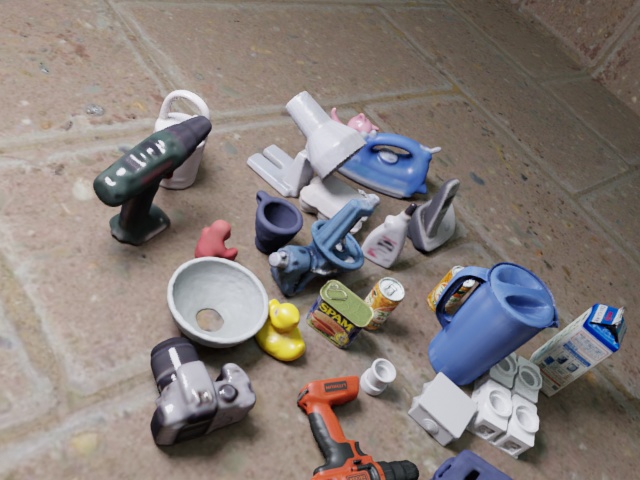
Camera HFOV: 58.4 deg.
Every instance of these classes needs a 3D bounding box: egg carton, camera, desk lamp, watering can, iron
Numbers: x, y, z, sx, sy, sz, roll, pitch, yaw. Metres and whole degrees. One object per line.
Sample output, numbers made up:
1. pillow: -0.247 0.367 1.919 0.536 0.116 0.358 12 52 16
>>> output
1. egg carton: 0.032 -0.076 1.233 0.150 0.069 0.107 34 43 3
2. camera: -0.179 0.204 0.830 0.144 0.100 0.136 -8 55 -34
3. desk lamp: -0.027 -0.189 1.199 0.203 0.213 0.118 40 43 10
4. watering can: -0.265 -0.191 1.083 0.101 0.194 0.172 12 46 -19
5. iron: 0.155 -0.201 1.366 0.259 0.141 0.118 15 45 -17

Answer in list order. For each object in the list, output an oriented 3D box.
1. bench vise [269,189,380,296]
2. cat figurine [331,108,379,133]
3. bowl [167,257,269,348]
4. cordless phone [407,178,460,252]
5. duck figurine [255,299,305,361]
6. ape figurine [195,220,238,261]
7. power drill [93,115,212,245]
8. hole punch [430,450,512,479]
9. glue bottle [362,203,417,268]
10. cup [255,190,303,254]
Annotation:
1. bench vise: 0.018 0.012 1.032 0.121 0.219 0.208 43 44 14
2. cat figurine: 0.074 -0.276 1.408 0.128 0.117 0.067 32 43 2
3. bowl: -0.172 0.114 0.938 0.168 0.074 0.167 16 45 -16
4. cordless phone: 0.277 -0.070 1.280 0.094 0.185 0.148 45 44 15
5. duck figurine: -0.059 0.146 0.963 0.104 0.086 0.078 46 45 16
6. ape figurine: -0.183 0.001 1.024 0.076 0.092 0.077 -19 62 -40
7. power drill: -0.286 -0.098 0.973 0.075 0.208 0.230 37 43 7
8. hole punch: 0.232 0.388 0.896 0.109 0.091 0.101 -25 65 -42
9. glue bottle: 0.150 -0.016 1.167 0.078 0.173 0.037 26 43 -5
10. cup: -0.097 -0.029 1.098 0.092 0.095 0.117 -21 63 -40
